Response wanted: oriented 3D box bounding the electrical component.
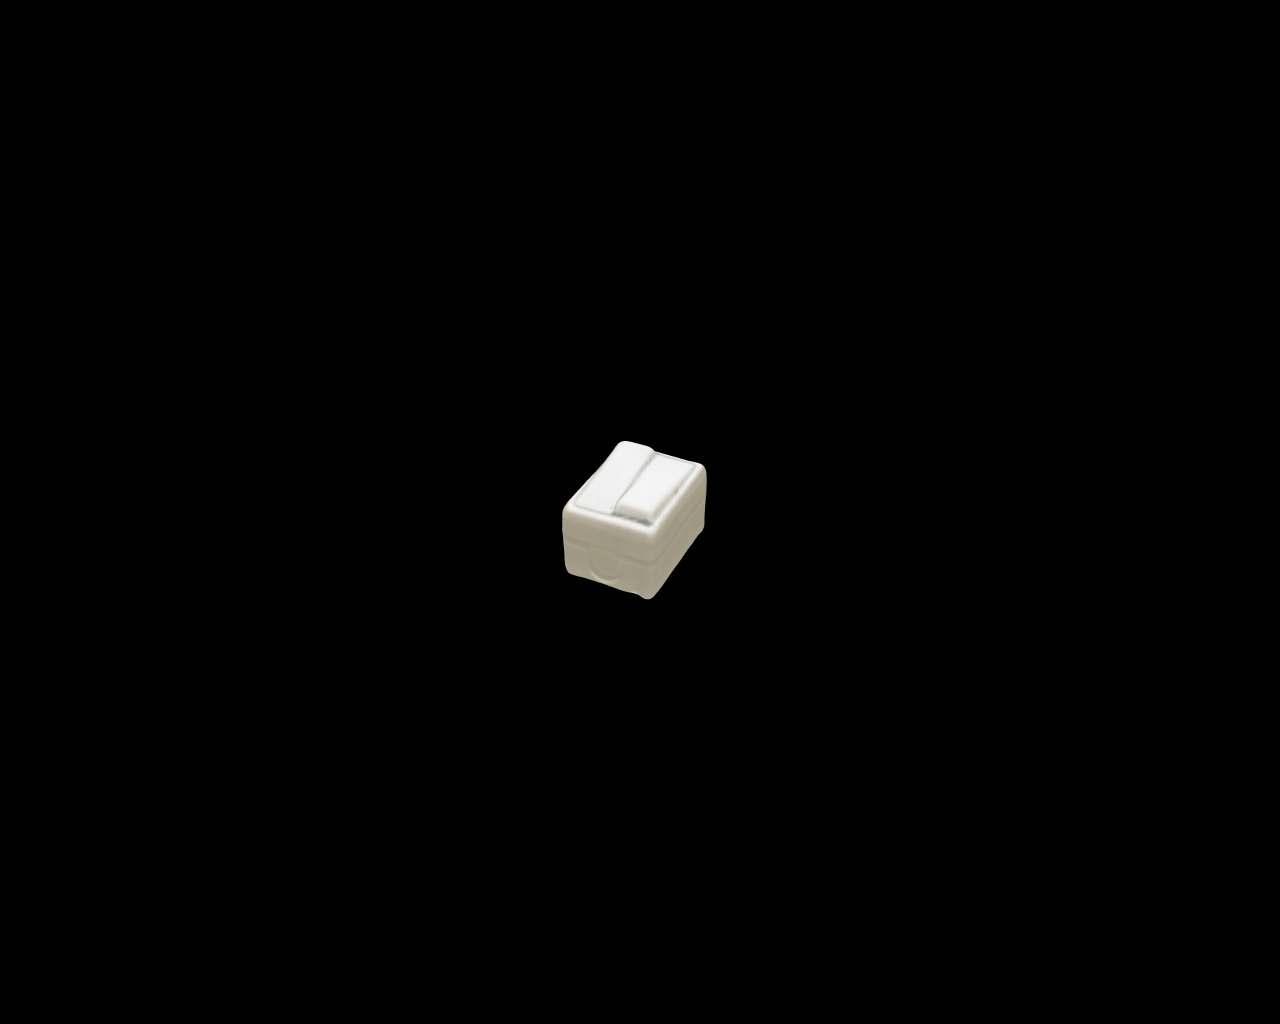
[{"bbox_3d":[0.001,-0.003,0.650,0.062,0.061,0.096,17,42,21],"label":"electrical component"}]
